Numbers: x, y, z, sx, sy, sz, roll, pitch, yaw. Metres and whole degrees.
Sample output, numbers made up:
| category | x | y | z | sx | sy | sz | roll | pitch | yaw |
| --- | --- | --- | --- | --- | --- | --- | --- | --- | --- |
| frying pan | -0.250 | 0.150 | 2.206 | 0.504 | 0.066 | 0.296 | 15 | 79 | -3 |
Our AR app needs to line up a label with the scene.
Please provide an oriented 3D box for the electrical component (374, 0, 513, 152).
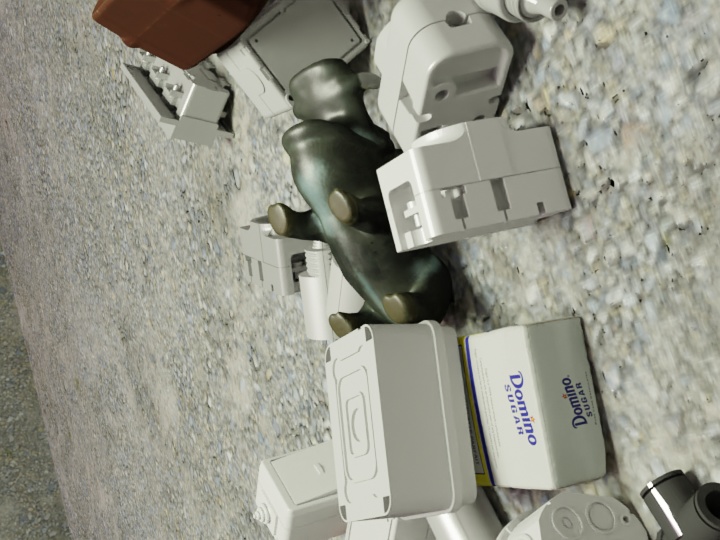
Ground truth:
| category | x | y | z | sx | sy | sz | roll | pitch | yaw |
| --- | --- | --- | --- | --- | --- | --- | --- | --- | --- |
| electrical component | 0.045 | -0.114 | 0.622 | 0.095 | 0.054 | 0.059 | 100 | 149 | -55 |

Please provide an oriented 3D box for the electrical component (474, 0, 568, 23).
| category | x | y | z | sx | sy | sz | roll | pitch | yaw |
| --- | --- | --- | --- | --- | --- | --- | --- | --- | --- |
| electrical component | 0.085 | -0.145 | 0.561 | 0.061 | 0.035 | 0.035 | 45 | 139 | 46 |

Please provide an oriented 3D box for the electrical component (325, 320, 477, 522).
| category | x | y | z | sx | sy | sz | roll | pitch | yaw |
| --- | --- | --- | --- | --- | --- | --- | --- | --- | --- |
| electrical component | 0.023 | 0.092 | 0.648 | 0.078 | 0.057 | 0.113 | 145 | 122 | -61 |

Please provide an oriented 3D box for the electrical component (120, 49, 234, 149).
| category | x | y | z | sx | sy | sz | roll | pitch | yaw |
| --- | --- | --- | --- | --- | --- | --- | --- | --- | --- |
| electrical component | -0.175 | -0.178 | 1.051 | 0.121 | 0.079 | 0.063 | 50 | 121 | 45 |

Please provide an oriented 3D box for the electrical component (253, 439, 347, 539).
| category | x | y | z | sx | sy | sz | roll | pitch | yaw |
| --- | --- | --- | --- | --- | --- | --- | --- | --- | --- |
| electrical component | -0.044 | 0.187 | 0.902 | 0.061 | 0.096 | 0.061 | 52 | 143 | 43 |

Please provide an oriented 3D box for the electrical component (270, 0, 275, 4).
| category | x | y | z | sx | sy | sz | roll | pitch | yaw |
| --- | --- | --- | --- | --- | --- | --- | --- | --- | --- |
| electrical component | -0.093 | -0.204 | 0.894 | 0.077 | 0.043 | 0.079 | -27 | 76 | 64 |

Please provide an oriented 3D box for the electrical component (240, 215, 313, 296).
| category | x | y | z | sx | sy | sz | roll | pitch | yaw |
| --- | --- | --- | --- | --- | --- | --- | --- | --- | --- |
| electrical component | -0.062 | -0.017 | 0.904 | 0.089 | 0.050 | 0.055 | 18 | 117 | 62 |

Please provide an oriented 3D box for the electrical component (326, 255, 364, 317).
| category | x | y | z | sx | sy | sz | roll | pitch | yaw |
| --- | --- | --- | --- | --- | --- | --- | --- | --- | --- |
| electrical component | 0.000 | 0.000 | 0.791 | 0.043 | 0.043 | 0.081 | 50 | 143 | 45 |

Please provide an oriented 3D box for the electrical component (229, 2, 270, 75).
| category | x | y | z | sx | sy | sz | roll | pitch | yaw |
| --- | --- | --- | --- | --- | --- | --- | --- | --- | --- |
| electrical component | -0.066 | -0.174 | 0.827 | 0.042 | 0.064 | 0.081 | 30 | 127 | 58 |

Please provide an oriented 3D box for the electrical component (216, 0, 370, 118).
| category | x | y | z | sx | sy | sz | roll | pitch | yaw |
| --- | --- | --- | --- | --- | --- | --- | --- | --- | --- |
| electrical component | -0.045 | -0.161 | 0.763 | 0.061 | 0.096 | 0.061 | 52 | 160 | -16 |

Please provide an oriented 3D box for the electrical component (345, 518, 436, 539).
| category | x | y | z | sx | sy | sz | roll | pitch | yaw |
| --- | --- | --- | --- | --- | --- | --- | --- | --- | --- |
| electrical component | 0.031 | 0.187 | 0.795 | 0.062 | 0.061 | 0.096 | 40 | 128 | 52 |

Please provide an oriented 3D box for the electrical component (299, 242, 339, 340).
| category | x | y | z | sx | sy | sz | roll | pitch | yaw |
| --- | --- | --- | --- | --- | --- | --- | --- | --- | --- |
| electrical component | -0.026 | 0.011 | 0.849 | 0.043 | 0.043 | 0.081 | 14 | 113 | 62 |

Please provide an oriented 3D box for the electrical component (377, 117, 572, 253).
| category | x | y | z | sx | sy | sz | roll | pitch | yaw |
| --- | --- | --- | --- | --- | --- | --- | --- | --- | --- |
| electrical component | 0.061 | -0.048 | 0.588 | 0.050 | 0.089 | 0.055 | -24 | 79 | 64 |

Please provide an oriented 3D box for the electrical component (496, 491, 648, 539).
| category | x | y | z | sx | sy | sz | roll | pitch | yaw |
| --- | --- | --- | --- | --- | --- | --- | --- | --- | --- |
| electrical component | 0.116 | 0.162 | 0.581 | 0.080 | 0.080 | 0.051 | 66 | 147 | 24 |

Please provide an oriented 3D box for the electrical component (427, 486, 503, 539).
| category | x | y | z | sx | sy | sz | roll | pitch | yaw |
| --- | --- | --- | --- | --- | --- | --- | --- | --- | --- |
| electrical component | 0.078 | 0.184 | 0.710 | 0.081 | 0.043 | 0.043 | 62 | 151 | 29 |
